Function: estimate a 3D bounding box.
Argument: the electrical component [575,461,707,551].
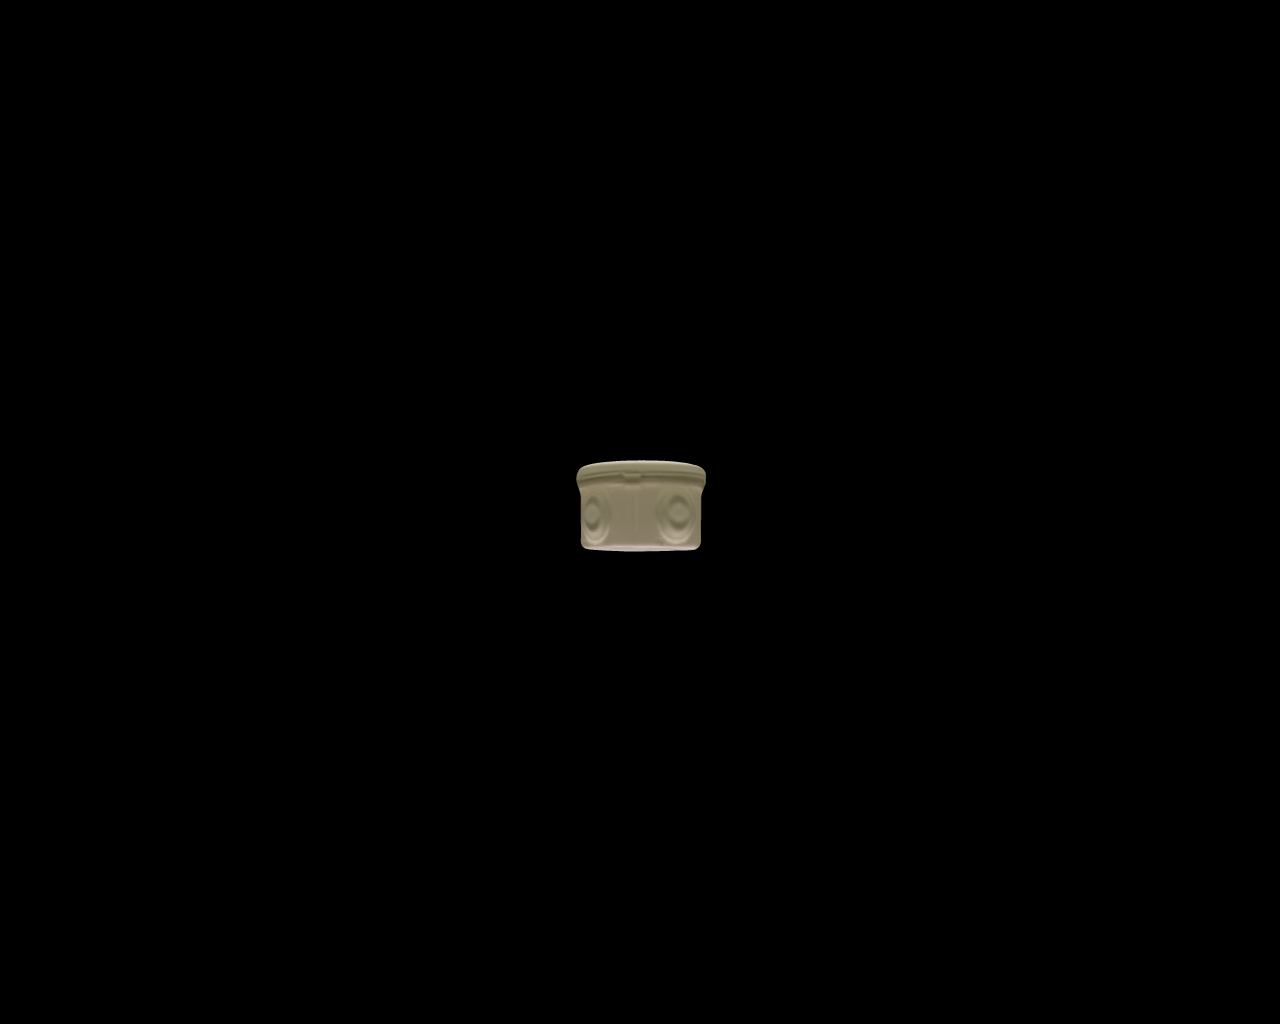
[{"bbox_3d":[0.001,-0.003,0.650,0.080,0.051,0.080,0,-4,0],"label":"electrical component"}]
